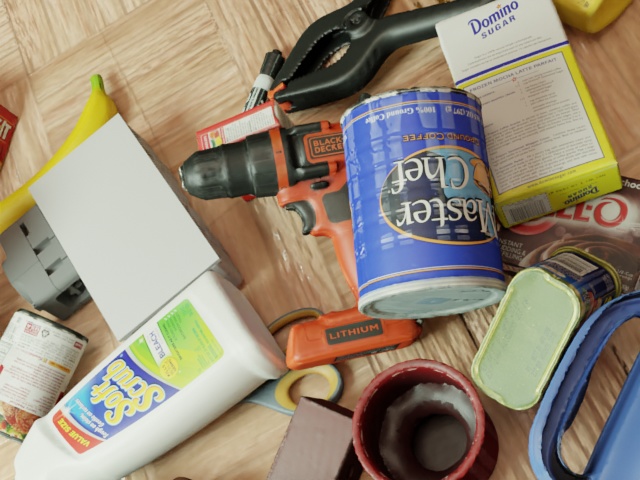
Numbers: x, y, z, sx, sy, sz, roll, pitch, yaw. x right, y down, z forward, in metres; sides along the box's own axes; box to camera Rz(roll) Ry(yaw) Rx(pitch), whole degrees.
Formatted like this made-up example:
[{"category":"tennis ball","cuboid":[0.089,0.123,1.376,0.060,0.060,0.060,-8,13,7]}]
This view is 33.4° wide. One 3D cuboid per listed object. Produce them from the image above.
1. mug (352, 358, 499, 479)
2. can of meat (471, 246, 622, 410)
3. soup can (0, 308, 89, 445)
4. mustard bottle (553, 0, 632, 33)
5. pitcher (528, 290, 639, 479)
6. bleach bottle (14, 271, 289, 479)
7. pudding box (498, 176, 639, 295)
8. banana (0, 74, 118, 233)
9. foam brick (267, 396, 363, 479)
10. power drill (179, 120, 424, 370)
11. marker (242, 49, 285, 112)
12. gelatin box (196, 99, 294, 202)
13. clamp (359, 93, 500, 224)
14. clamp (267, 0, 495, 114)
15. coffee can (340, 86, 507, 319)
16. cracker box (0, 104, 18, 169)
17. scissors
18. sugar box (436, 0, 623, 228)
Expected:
[{"category":"mug","cuboid":[0.077,0.150,0.749,0.093,0.081,0.117,-1,68,22]},{"category":"can of meat","cuboid":[0.154,0.060,0.731,0.057,0.083,0.102,30,112,25]},{"category":"soup can","cuboid":[-0.248,0.117,0.905,0.069,0.068,0.102,16,75,27]},{"category":"mustard bottle","cuboid":[0.177,-0.250,0.892,0.192,0.058,0.096,36,82,30]},{"category":"pitcher","cuboid":[0.248,0.092,0.674,0.145,0.149,0.242,12,69,43]},{"category":"bleach bottle","cuboid":[-0.149,0.140,0.842,0.251,0.068,0.103,-40,55,5]},{"category":"pudding box","cuboid":[0.194,-0.007,0.792,0.114,0.039,0.090,17,74,27]},{"category":"banana","cuboid":[-0.249,-0.066,1.004,0.197,0.037,0.070,-52,41,-7]},{"category":"foam brick","cuboid":[0.002,0.160,0.785,0.051,0.053,0.078,21,87,22]},{"category":"power drill","cuboid":[-0.005,0.001,0.819,0.184,0.057,0.187,-11,79,-2]},{"category":"marker","cuboid":[-0.059,-0.117,0.956,0.020,0.020,0.121,14,74,26]},{"category":"gelatin box","cuboid":[-0.051,-0.072,0.892,0.073,0.089,0.030,-20,60,14]},{"category":"clamp","cuboid":[0.114,-0.090,0.862,0.120,0.039,0.171,-38,58,11]},{"category":"clamp","cuboid":[0.047,-0.178,0.918,0.210,0.036,0.165,-43,45,2]},{"category":"coffee can","cuboid":[0.071,-0.023,0.747,0.103,0.102,0.140,-10,74,18]},{"category":"cracker box","cuboid":[-0.409,-0.045,1.038,0.164,0.072,0.213,5,70,24]},{"category":"scissors","cuboid":[-0.063,0.136,0.851,0.202,0.016,0.096,-42,59,1]},{"category":"sugar box","cuboid":[0.155,-0.104,0.808,0.093,0.048,0.176,-19,57,12]}]
